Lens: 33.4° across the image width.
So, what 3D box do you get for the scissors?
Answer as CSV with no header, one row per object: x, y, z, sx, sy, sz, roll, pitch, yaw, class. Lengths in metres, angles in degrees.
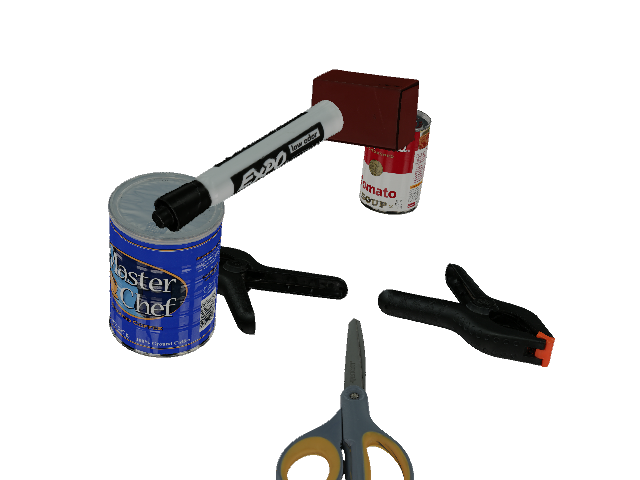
0.006,0.118,0.729,0.096,0.016,0.202,-6,32,-12,scissors

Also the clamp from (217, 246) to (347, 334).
-0.097,0.046,1.203,0.210,0.036,0.164,19,24,29,clamp

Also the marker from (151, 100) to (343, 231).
-0.036,-0.039,0.543,0.120,0.020,0.020,-34,20,-32,marker

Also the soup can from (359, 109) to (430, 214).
0.080,-0.088,1.164,0.068,0.102,0.068,5,29,-3,soup can

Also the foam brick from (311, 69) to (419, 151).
0.036,-0.108,0.878,0.078,0.051,0.052,11,21,19,foam brick

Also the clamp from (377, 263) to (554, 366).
0.154,0.069,1.031,0.172,0.039,0.120,24,36,29,clamp

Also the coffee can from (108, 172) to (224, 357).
-0.144,0.023,0.987,0.102,0.140,0.103,5,37,-4,coffee can
